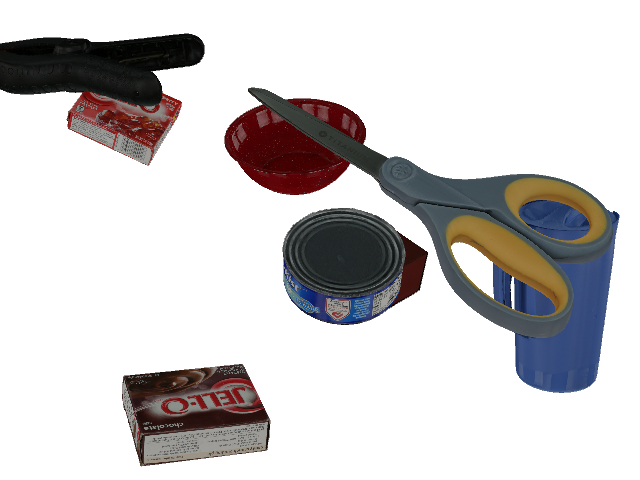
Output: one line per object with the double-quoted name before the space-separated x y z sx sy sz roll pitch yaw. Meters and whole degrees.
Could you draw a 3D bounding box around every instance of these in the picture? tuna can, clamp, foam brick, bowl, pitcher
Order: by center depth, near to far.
"tuna can" 0.016 0.018 0.754 0.086 0.086 0.034 1 -45 -1
"clamp" -0.173 -0.134 0.800 0.172 0.039 0.120 9 22 17
"foam brick" 0.059 0.021 1.064 0.052 0.051 0.078 -27 49 -36
"bowl" -0.028 -0.100 1.224 0.162 0.055 0.162 -2 37 2
"pitcher" 0.305 0.074 1.395 0.149 0.243 0.144 4 21 15

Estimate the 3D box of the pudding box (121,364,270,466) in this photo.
"pudding box" -0.108 0.149 0.920 0.113 0.039 0.090 -6 26 -18

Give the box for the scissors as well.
"scissors" 0.059 -0.034 0.524 0.096 0.202 0.016 -28 -32 -23

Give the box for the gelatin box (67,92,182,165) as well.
"gelatin box" -0.190 -0.123 1.036 0.089 0.073 0.030 25 -41 -2
